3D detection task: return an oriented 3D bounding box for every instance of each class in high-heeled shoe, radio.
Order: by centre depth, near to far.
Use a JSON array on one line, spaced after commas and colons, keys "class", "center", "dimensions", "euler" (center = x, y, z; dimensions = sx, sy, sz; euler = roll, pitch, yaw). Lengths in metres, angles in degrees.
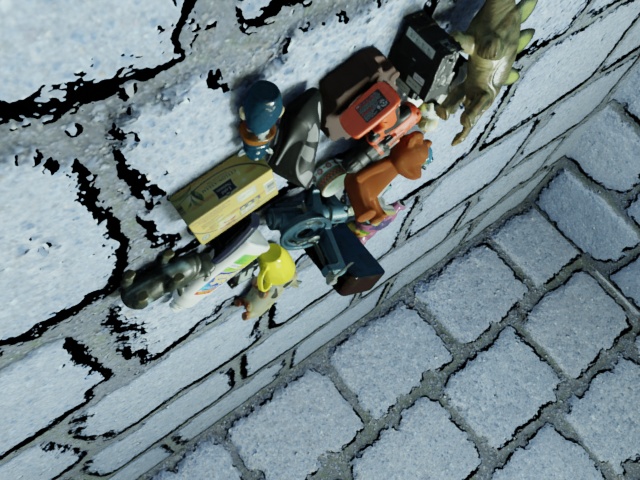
[{"class": "high-heeled shoe", "center": [-0.031, -0.178, 0.976], "dimensions": [0.145, 0.086, 0.248], "euler": [-62, 173, 0]}, {"class": "radio", "center": [0.042, 0.029, 1.334], "dimensions": [0.131, 0.230, 0.073], "euler": [-11, 143, -48]}]

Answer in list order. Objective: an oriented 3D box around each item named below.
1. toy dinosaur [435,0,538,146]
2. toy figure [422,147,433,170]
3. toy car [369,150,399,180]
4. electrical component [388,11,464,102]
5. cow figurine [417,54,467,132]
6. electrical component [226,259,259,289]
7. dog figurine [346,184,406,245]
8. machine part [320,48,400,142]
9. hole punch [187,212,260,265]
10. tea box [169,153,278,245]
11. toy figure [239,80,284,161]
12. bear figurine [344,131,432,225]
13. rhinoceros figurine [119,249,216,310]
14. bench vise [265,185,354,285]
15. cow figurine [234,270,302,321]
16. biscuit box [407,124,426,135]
[{"class": "toy dinosaur", "center": [0.323, -0.375, 1.007], "dimensions": [0.198, 0.105, 0.470], "euler": [-38, 150, -34]}, {"class": "toy figure", "center": [0.232, -0.216, 1.352], "dimensions": [0.089, 0.082, 0.180], "euler": [-47, 163, 17]}, {"class": "toy car", "center": [0.138, -0.182, 1.216], "dimensions": [0.109, 0.103, 0.161], "euler": [-47, 163, 20]}, {"class": "electrical component", "center": [0.181, -0.315, 0.954], "dimensions": [0.058, 0.115, 0.134], "euler": [-26, 158, -25]}, {"class": "cow figurine", "center": [0.252, -0.312, 1.125], "dimensions": [0.098, 0.068, 0.167], "euler": [36, 89, -44]}, {"class": "electrical component", "center": [-0.185, 0.060, 1.256], "dimensions": [0.075, 0.048, 0.119], "euler": [-31, 160, -26]}, {"class": "dog figurine", "center": [0.125, -0.055, 1.496], "dimensions": [0.191, 0.108, 0.219], "euler": [-18, 156, -49]}, {"class": "machine part", "center": [0.063, -0.255, 0.967], "dimensions": [0.179, 0.056, 0.179], "euler": [-34, 163, -12]}, {"class": "hole punch", "center": [-0.173, -0.016, 1.037], "dimensions": [0.142, 0.092, 0.115], "euler": [-46, 165, 9]}, {"class": "tea box", "center": [-0.163, -0.077, 0.933], "dimensions": [0.170, 0.068, 0.098], "euler": [-34, 161, -11]}, {"class": "toy figure", "center": [-0.093, -0.180, 0.836], "dimensions": [0.154, 0.064, 0.058], "euler": [118, -10, -60]}, {"class": "bear figurine", "center": [0.153, -0.130, 1.112], "dimensions": [0.196, 0.132, 0.120], "euler": [-26, 168, 18]}, {"class": "rhinoceros figurine", "center": [-0.292, 0.077, 1.046], "dimensions": [0.190, 0.073, 0.112], "euler": [-28, 158, -28]}, {"class": "bench vise", "center": [0.002, -0.010, 1.176], "dimensions": [0.223, 0.241, 0.129], "euler": [0, 144, -39]}, {"class": "cow figurine", "center": [-0.134, 0.135, 1.480], "dimensions": [0.127, 0.085, 0.195], "euler": [-2, 138, -53]}, {"class": "biscuit box", "center": [0.168, -0.250, 1.173], "dimensions": [0.062, 0.059, 0.202], "euler": [-52, 158, 25]}]
